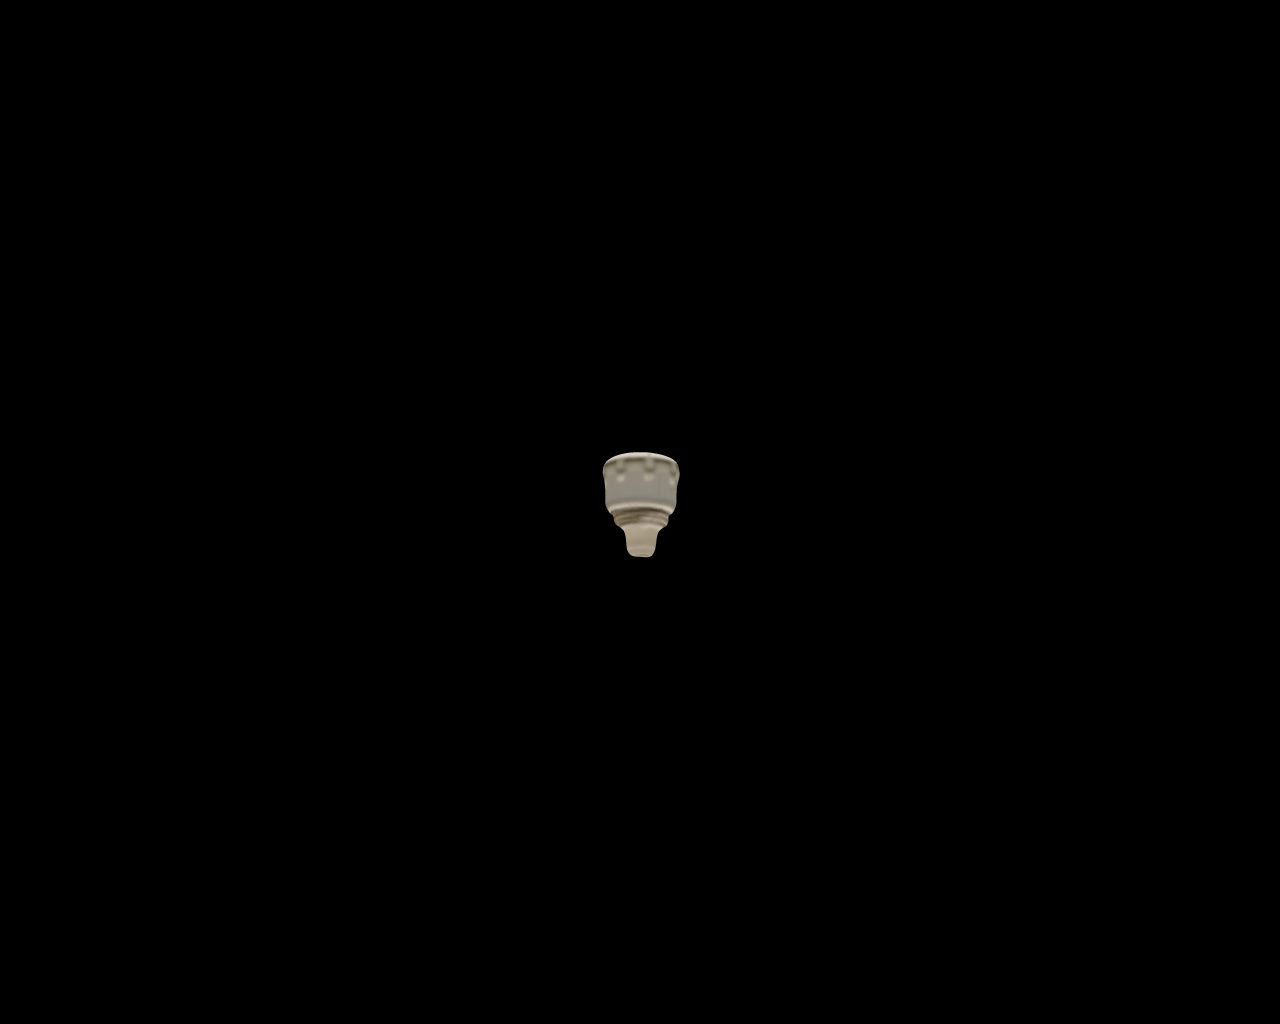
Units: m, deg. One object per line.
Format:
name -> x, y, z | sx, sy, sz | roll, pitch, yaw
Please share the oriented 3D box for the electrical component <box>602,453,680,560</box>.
electrical component -> 0.001, -0.003, 0.650 | 0.048, 0.062, 0.048 | 0, -13, 0
